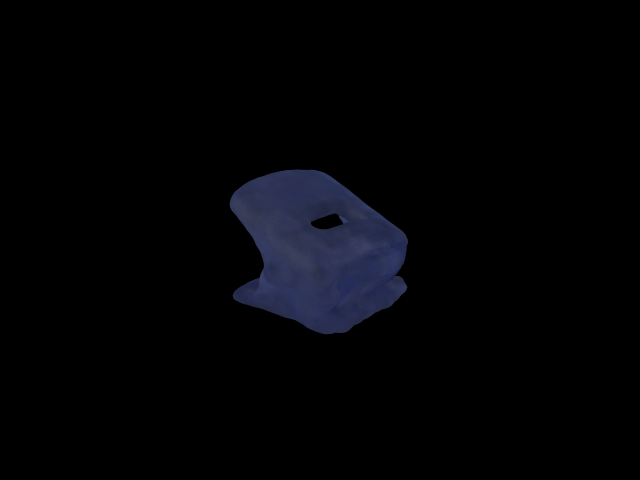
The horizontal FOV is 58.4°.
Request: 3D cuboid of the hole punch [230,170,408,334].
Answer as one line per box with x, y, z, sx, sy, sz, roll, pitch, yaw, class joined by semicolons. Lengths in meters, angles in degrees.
0.004;0.001;0.400;0.100;0.091;0.109;13;22;36;hole punch
